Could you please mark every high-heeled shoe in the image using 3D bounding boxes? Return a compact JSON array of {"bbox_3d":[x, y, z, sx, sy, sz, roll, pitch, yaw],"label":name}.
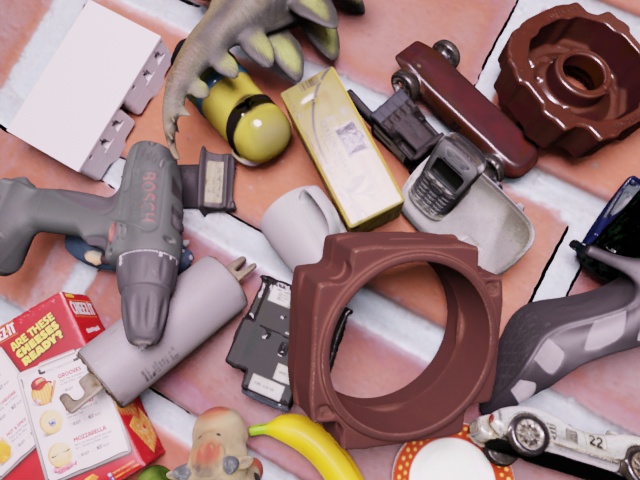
[{"bbox_3d":[0.283,0.112,0.555,0.145,0.086,0.248,26,114,-3],"label":"high-heeled shoe"}]

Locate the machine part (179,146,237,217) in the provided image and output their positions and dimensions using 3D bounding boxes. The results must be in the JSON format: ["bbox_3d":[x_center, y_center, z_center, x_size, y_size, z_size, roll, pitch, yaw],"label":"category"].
[{"bbox_3d":[-0.170,-0.070,0.652,0.139,0.039,0.084,-1,90,3],"label":"machine part"}]

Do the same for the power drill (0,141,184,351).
[{"bbox_3d":[-0.245,-0.001,0.562,0.207,0.085,0.232,-2,62,12],"label":"power drill"}]

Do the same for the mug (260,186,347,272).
[{"bbox_3d":[-0.001,-0.002,0.584,0.081,0.109,0.107,-21,66,-35],"label":"mug"}]

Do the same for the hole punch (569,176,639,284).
[{"bbox_3d":[0.355,0.002,0.580,0.142,0.092,0.115,34,116,6],"label":"hole punch"}]

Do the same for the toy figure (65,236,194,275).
[{"bbox_3d":[-0.220,0.014,0.632,0.155,0.057,0.064,15,61,10],"label":"toy figure"}]

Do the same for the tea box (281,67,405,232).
[{"bbox_3d":[0.026,-0.093,0.606,0.068,0.098,0.169,-28,82,1],"label":"tea box"}]

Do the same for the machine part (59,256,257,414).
[{"bbox_3d":[-0.164,0.094,0.577,0.243,0.079,0.079,-39,80,-27],"label":"machine part"}]

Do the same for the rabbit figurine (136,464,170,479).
[{"bbox_3d":[-0.220,0.315,0.534,0.159,0.170,0.121,-19,81,1],"label":"rabbit figurine"}]

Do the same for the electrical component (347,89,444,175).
[{"bbox_3d":[0.085,-0.136,0.621,0.048,0.074,0.119,-40,78,0],"label":"electrical component"}]

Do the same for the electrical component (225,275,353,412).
[{"bbox_3d":[-0.037,0.118,0.603,0.115,0.058,0.134,22,85,10],"label":"electrical component"}]

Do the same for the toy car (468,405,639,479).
[{"bbox_3d":[0.252,0.212,0.546,0.202,0.073,0.056,17,58,0],"label":"toy car"}]

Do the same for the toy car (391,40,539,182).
[{"bbox_3d":[0.167,-0.149,0.624,0.089,0.053,0.202,-41,80,-17],"label":"toy car"}]

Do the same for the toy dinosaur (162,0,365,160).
[{"bbox_3d":[-0.054,-0.286,0.609,0.199,0.105,0.471,36,70,5],"label":"toy dinosaur"}]

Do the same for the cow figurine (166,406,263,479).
[{"bbox_3d":[-0.098,0.271,0.552,0.086,0.127,0.195,-8,84,1],"label":"cow figurine"}]

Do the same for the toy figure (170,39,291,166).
[{"bbox_3d":[-0.107,-0.165,0.632,0.082,0.089,0.180,-37,82,2],"label":"toy figure"}]

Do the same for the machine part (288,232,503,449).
[{"bbox_3d":[0.075,0.094,0.533,0.201,0.087,0.201,0,101,-19],"label":"machine part"}]

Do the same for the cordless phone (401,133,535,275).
[{"bbox_3d":[0.160,-0.038,0.544,0.089,0.184,0.147,-43,81,-6],"label":"cordless phone"}]

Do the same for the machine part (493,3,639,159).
[{"bbox_3d":[0.284,-0.176,0.596,0.179,0.056,0.179,2,70,-7],"label":"machine part"}]
